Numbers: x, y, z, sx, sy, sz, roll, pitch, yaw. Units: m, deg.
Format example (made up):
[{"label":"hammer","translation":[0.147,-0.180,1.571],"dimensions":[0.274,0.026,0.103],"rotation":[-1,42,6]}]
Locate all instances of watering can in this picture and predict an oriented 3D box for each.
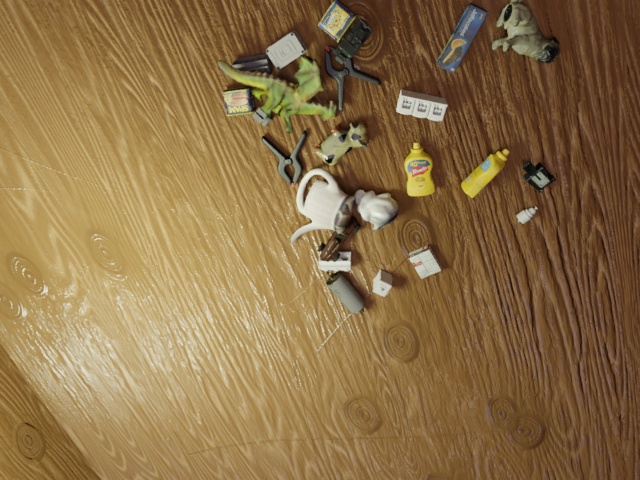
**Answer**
[{"label":"watering can","translation":[0.006,-0.095,1.884],"dimensions":[0.226,0.105,0.340],"rotation":[29,125,19]}]

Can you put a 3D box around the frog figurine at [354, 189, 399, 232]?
[{"label":"frog figurine","translation":[0.200,-0.125,1.848],"dimensions":[0.138,0.122,0.158],"rotation":[-39,99,-10]}]

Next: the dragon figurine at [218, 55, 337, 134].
[{"label":"dragon figurine","translation":[-0.104,-0.505,1.672],"dimensions":[0.240,0.125,0.405],"rotation":[-38,123,24]}]
